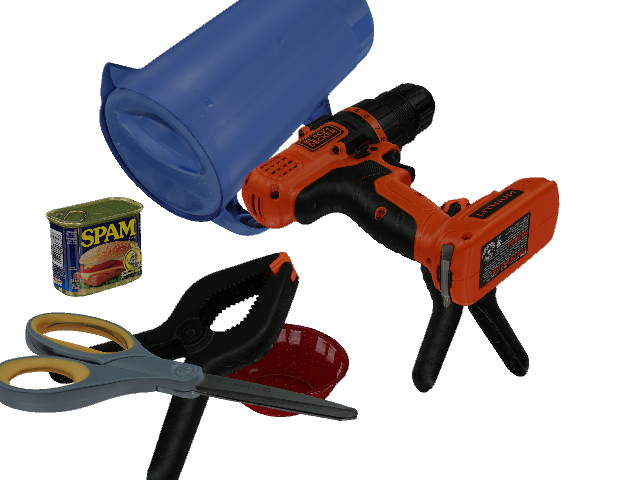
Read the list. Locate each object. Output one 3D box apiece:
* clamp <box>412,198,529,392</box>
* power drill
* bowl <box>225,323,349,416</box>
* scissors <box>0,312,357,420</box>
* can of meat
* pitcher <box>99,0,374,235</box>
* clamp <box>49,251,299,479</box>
[{"bbox_3d":[0.119,0.051,0.942,0.120,0.171,0.039,-14,0,-34],"label":"clamp"},{"bbox_3d":[0.067,-0.040,0.741,0.188,0.057,0.184,27,50,36],"label":"power drill"},{"bbox_3d":[-0.048,0.160,1.261,0.162,0.055,0.162,3,25,-1],"label":"bowl"},{"bbox_3d":[-0.090,0.081,0.567,0.202,0.016,0.096,17,29,28],"label":"scissors"},{"bbox_3d":[-0.240,0.006,1.149,0.101,0.084,0.058,-16,26,-42],"label":"can of meat"},{"bbox_3d":[-0.055,-0.129,0.917,0.145,0.149,0.242,24,54,31],"label":"pitcher"},{"bbox_3d":[-0.107,0.081,0.846,0.165,0.209,0.036,29,-24,35],"label":"clamp"}]
